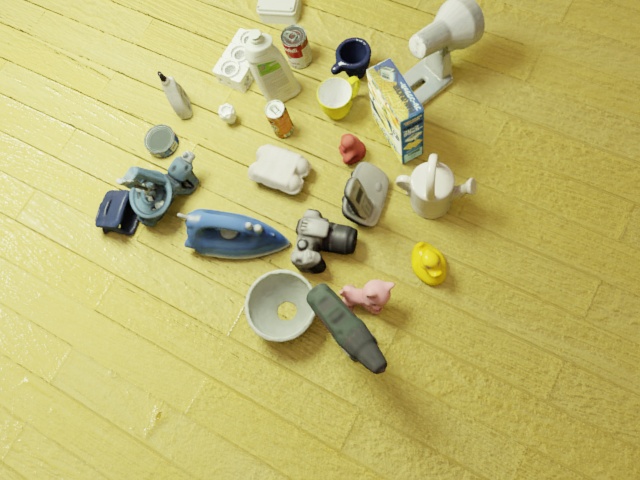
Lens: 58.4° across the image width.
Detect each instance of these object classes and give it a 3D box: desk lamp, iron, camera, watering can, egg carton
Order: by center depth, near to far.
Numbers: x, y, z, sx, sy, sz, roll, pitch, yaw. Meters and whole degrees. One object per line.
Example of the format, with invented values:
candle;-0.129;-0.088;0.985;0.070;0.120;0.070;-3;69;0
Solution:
watering can;0.261;-0.128;1.292;0.172;0.194;0.101;-12;71;5
camera;0.012;0.005;1.338;0.136;0.101;0.143;10;74;12
iron;-0.206;-0.025;1.360;0.258;0.141;0.119;6;73;11
desk lamp;0.286;-0.457;1.382;0.203;0.214;0.117;-40;71;-5
egg carton;-0.100;-0.176;1.430;0.150;0.069;0.107;20;77;14

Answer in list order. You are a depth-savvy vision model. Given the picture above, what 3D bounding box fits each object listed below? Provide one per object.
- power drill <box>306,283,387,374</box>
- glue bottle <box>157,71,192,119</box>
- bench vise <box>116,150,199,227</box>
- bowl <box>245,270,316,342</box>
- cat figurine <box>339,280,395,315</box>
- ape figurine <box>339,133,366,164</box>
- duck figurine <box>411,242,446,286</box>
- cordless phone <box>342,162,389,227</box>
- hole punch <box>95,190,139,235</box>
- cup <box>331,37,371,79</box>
power drill;0.065;0.197;1.211;0.075;0.208;0.229;-41;71;-5
glue bottle;-0.381;-0.387;1.486;0.037;0.173;0.078;-15;71;4
bench vise;-0.401;-0.149;1.389;0.121;0.220;0.207;21;77;15
bowl;-0.085;0.156;1.319;0.167;0.075;0.167;-3;72;8
cat figurine;0.104;0.122;1.277;0.127;0.118;0.067;2;73;10
ape figurine;0.073;-0.230;1.408;0.076;0.092;0.078;14;75;13
duck figurine;0.247;0.047;1.296;0.077;0.086;0.104;-24;70;1
cordless phone;0.100;-0.122;1.320;0.094;0.185;0.148;13;75;13
hole punch;-0.519;-0.072;1.451;0.101;0.091;0.109;10;74;12
cup;0.080;-0.449;1.475;0.118;0.095;0.091;-41;71;-5
